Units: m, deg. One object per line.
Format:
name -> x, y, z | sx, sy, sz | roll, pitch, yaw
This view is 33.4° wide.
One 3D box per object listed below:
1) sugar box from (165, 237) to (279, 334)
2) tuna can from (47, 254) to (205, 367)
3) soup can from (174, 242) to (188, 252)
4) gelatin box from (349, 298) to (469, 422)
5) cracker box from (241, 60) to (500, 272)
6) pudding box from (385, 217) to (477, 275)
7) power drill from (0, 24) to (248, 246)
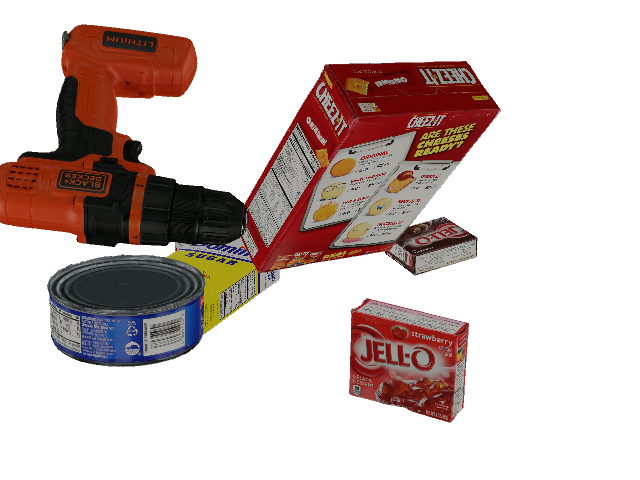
sugar box -> -0.126, 0.046, 1.099 | 0.093, 0.048, 0.176 | 16, 32, 26
tuna can -> -0.107, 0.038, 0.592 | 0.086, 0.034, 0.086 | 2, 19, -1
soup can -> -0.149, 0.004, 1.327 | 0.068, 0.102, 0.068 | -1, 25, 0
gelatin box -> 0.066, 0.090, 0.810 | 0.089, 0.073, 0.030 | 12, 24, 27
cracker box -> 0.036, -0.067, 0.971 | 0.163, 0.072, 0.214 | -9, -32, -36
pudding box -> 0.164, 0.007, 1.594 | 0.113, 0.039, 0.090 | -17, 28, -22
power drill -> -0.140, -0.078, 0.805 | 0.184, 0.187, 0.057 | 7, -40, -5
